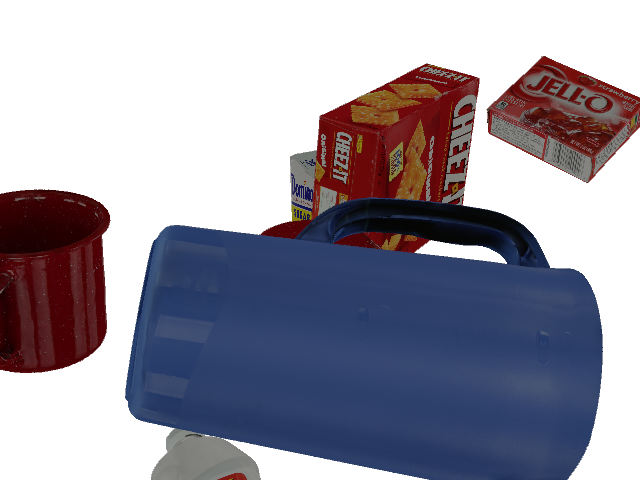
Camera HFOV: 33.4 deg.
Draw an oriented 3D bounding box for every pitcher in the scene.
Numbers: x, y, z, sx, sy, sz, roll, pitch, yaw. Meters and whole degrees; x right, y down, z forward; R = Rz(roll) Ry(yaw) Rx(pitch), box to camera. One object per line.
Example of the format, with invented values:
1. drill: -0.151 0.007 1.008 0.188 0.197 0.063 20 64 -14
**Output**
1. pitcher: 0.022 0.053 0.597 0.242 0.145 0.149 10 14 -6

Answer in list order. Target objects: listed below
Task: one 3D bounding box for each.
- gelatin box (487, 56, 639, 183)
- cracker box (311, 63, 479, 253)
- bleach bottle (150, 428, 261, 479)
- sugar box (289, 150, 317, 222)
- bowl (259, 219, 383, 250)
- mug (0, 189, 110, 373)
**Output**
1. gelatin box: 0.177 -0.090 0.773 0.089 0.030 0.073 32 59 28
2. cracker box: 0.075 -0.066 1.040 0.072 0.164 0.213 20 30 27
3. bleach bottle: -0.069 0.214 0.716 0.102 0.068 0.251 -14 33 -15
4. sugar box: -0.003 -0.011 1.286 0.048 0.176 0.093 -12 25 -17
5. bowl: -0.005 0.029 0.810 0.162 0.055 0.162 2 28 -1
6. mug: -0.171 0.030 0.622 0.093 0.081 0.117 5 26 5
